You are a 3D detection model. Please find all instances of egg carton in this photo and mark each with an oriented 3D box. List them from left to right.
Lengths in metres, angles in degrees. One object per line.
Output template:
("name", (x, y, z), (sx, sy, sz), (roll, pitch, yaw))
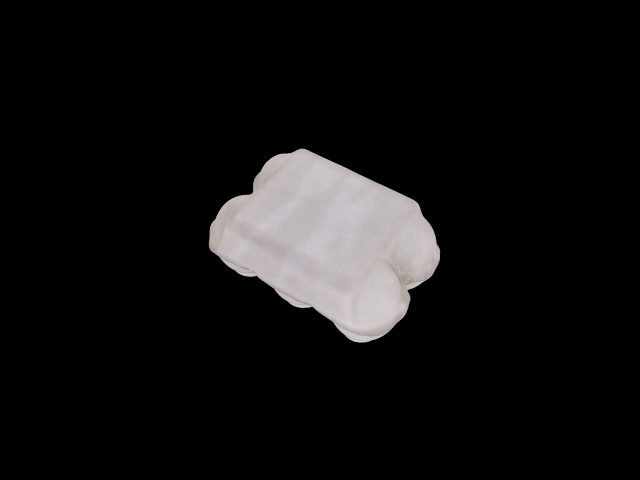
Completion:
("egg carton", (0.004, 0.001, 0.400), (0.150, 0.069, 0.107), (27, 57, 20))
